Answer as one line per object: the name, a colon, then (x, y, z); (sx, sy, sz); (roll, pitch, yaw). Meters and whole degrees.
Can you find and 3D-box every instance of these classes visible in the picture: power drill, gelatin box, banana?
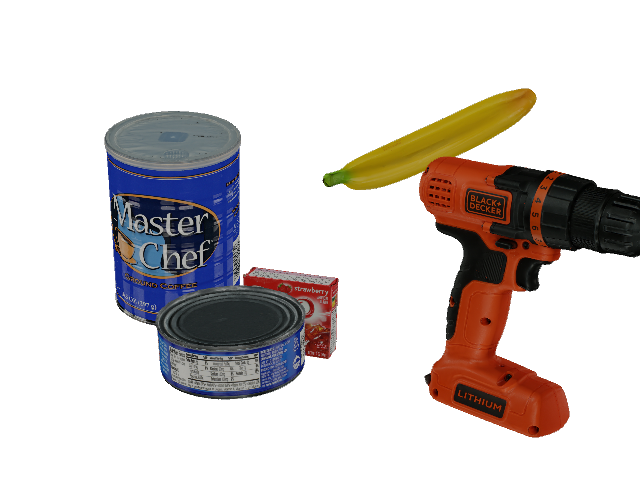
power drill: (0.148, 0.040, 0.763); (0.185, 0.188, 0.057); (17, 20, 40)
gelatin box: (-0.029, 0.068, 1.006); (0.089, 0.073, 0.030); (7, 17, 16)
banana: (0.100, -0.084, 0.952); (0.198, 0.037, 0.069); (-24, 5, 12)

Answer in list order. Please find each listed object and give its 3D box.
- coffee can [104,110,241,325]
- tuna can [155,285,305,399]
coffee can: (-0.113, -0.018, 0.837); (0.103, 0.140, 0.103); (1, 28, -1)
tuna can: (-0.051, 0.058, 0.614); (0.086, 0.034, 0.086); (-1, 20, 0)
